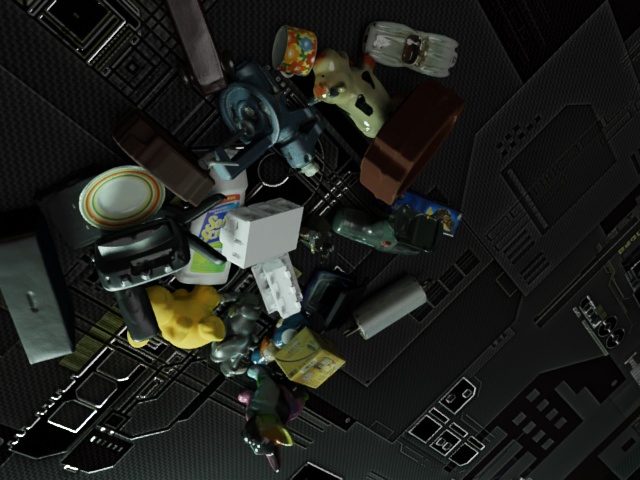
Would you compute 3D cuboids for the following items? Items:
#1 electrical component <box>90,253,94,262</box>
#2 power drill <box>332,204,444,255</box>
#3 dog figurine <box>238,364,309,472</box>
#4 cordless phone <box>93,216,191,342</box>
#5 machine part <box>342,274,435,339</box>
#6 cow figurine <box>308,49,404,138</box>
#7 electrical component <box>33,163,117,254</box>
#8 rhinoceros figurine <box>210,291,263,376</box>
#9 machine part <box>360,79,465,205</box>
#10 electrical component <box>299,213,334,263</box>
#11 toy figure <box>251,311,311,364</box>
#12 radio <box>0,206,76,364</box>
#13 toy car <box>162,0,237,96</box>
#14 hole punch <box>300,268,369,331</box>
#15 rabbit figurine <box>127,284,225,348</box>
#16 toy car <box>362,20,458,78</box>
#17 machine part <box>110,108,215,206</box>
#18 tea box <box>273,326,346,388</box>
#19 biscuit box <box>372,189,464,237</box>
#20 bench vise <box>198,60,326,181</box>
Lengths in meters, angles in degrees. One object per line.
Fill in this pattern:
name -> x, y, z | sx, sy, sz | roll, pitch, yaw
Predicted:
electrical component -> -0.353, 0.012, 0.942 | 0.094, 0.021, 0.063 | -41, 126, -1
power drill -> 0.154, -0.016, 1.065 | 0.232, 0.207, 0.086 | 18, 87, -22
dog figurine -> -0.087, 0.377, 1.143 | 0.191, 0.219, 0.108 | 16, 111, -30
cordless phone -> -0.271, 0.066, 0.866 | 0.147, 0.089, 0.184 | -19, 101, -12
machine part -> 0.155, 0.150, 1.223 | 0.243, 0.079, 0.079 | -32, 125, -8
cow figurine -> 0.056, -0.254, 0.934 | 0.194, 0.086, 0.127 | 39, 63, -37
electrical component -> -0.373, -0.056, 0.875 | 0.134, 0.058, 0.114 | -28, 126, -9
rhinoceros figurine -> -0.172, 0.190, 1.097 | 0.112, 0.073, 0.190 | 6, 112, -39
machine part -> 0.161, -0.175, 0.975 | 0.087, 0.201, 0.201 | 39, 81, 8
electrical component -> -0.002, -0.004, 1.057 | 0.078, 0.045, 0.102 | -59, 152, -15
toy figure -> -0.089, 0.215, 1.156 | 0.154, 0.058, 0.064 | -44, 84, 2
radio -> -0.454, 0.067, 0.856 | 0.073, 0.131, 0.229 | -12, 121, -19
toy car -> -0.194, -0.321, 0.809 | 0.089, 0.053, 0.201 | -22, 112, -5
hole punch -> 0.028, 0.125, 1.155 | 0.115, 0.092, 0.142 | 4, 115, -60
rabbit figurine -> -0.278, 0.128, 0.977 | 0.162, 0.122, 0.173 | -15, 154, 15
toy car -> 0.169, -0.346, 0.978 | 0.202, 0.056, 0.073 | 3, 114, -26
machine part -> -0.240, -0.130, 0.834 | 0.056, 0.180, 0.179 | -47, 125, 2
tea box -> -0.019, 0.257, 1.163 | 0.098, 0.068, 0.169 | -41, 153, -1
biscuit box -> 0.210, -0.067, 1.142 | 0.202, 0.063, 0.059 | 15, 107, -31
bench vise -> -0.101, -0.167, 0.881 | 0.240, 0.129, 0.223 | -50, 125, -37
